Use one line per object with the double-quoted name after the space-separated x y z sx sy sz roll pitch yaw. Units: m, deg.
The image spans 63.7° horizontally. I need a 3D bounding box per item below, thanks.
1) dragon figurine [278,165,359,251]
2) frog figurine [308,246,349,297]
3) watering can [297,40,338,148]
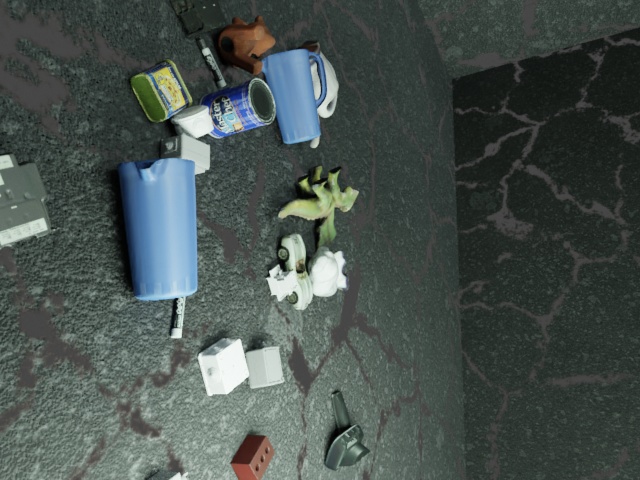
0.005 -0.075 1.494 0.418 0.122 0.238 -46 130 -47 "dragon figurine"
0.005 0.087 1.407 0.159 0.123 0.137 7 93 -62 "frog figurine"
-0.017 -0.456 1.552 0.220 0.103 0.356 54 36 -38 "watering can"
